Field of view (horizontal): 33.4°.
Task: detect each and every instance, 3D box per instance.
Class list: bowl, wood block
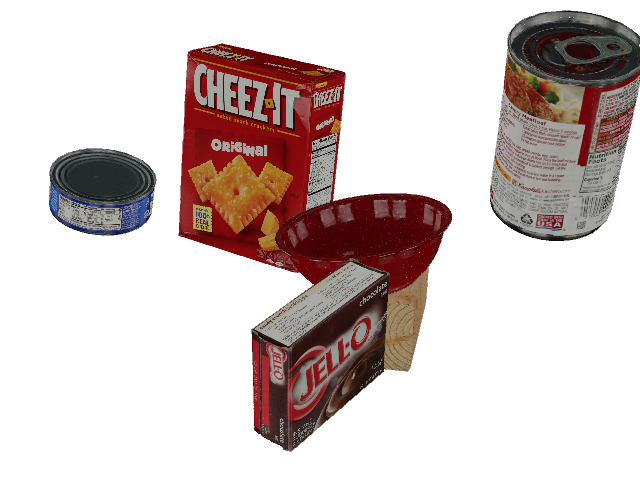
[{"bbox_3d":[0.042,0.009,0.972,0.162,0.055,0.162,-9,21,3],"label":"bowl"},{"bbox_3d":[0.085,0.081,1.377,0.091,0.090,0.206,5,20,9],"label":"wood block"}]

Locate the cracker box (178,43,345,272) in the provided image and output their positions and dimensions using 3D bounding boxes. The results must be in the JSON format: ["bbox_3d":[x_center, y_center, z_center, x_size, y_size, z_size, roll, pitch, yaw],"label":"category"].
[{"bbox_3d":[-0.068,-0.088,1.148,0.164,0.214,0.072,18,25,27],"label":"cracker box"}]

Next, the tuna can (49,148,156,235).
[{"bbox_3d":[-0.179,-0.040,0.877,0.086,0.034,0.086,8,33,-6],"label":"tuna can"}]

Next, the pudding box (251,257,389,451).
[{"bbox_3d":[0.001,0.076,0.734,0.039,0.090,0.113,23,39,29],"label":"pudding box"}]

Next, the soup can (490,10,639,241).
[{"bbox_3d":[0.127,-0.058,0.559,0.068,0.102,0.068,0,41,0],"label":"soup can"}]
